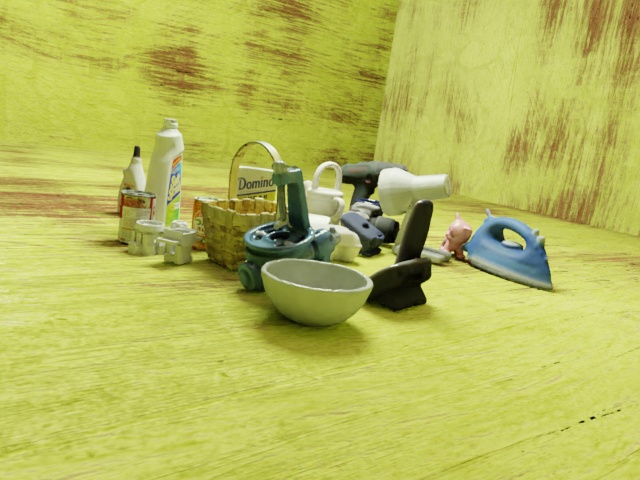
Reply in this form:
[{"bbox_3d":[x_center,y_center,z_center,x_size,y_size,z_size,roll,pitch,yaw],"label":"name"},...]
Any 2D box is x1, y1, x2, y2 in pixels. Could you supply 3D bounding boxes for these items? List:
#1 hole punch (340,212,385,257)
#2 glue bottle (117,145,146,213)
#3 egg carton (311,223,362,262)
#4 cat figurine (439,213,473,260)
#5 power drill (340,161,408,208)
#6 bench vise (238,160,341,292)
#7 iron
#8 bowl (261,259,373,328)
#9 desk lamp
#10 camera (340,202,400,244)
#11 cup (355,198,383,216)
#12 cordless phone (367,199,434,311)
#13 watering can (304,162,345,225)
[{"bbox_3d":[0.102,-0.016,1.382,0.100,0.091,0.109,13,12,23],"label":"hole punch"},{"bbox_3d":[-0.454,-0.145,1.400,0.078,0.173,0.037,13,12,22],"label":"glue bottle"},{"bbox_3d":[0.012,0.005,1.269,0.151,0.069,0.107,4,12,-21],"label":"egg carton"},{"bbox_3d":[0.355,-0.013,1.489,0.067,0.118,0.128,9,11,1],"label":"cat figurine"},{"bbox_3d":[0.148,-0.142,1.747,0.228,0.208,0.076,15,13,29],"label":"power drill"},{"bbox_3d":[-0.049,-0.027,0.992,0.121,0.220,0.208,14,12,25],"label":"bench vise"},{"bbox_3d":[0.463,0.016,1.361,0.119,0.141,0.257,2,13,-29],"label":"iron"},{"bbox_3d":[-0.008,0.084,0.844,0.167,0.075,0.167,8,11,-1],"label":"bowl"},{"bbox_3d":[0.238,-0.068,1.428,0.202,0.213,0.118,14,13,26],"label":"desk lamp"},{"bbox_3d":[0.135,-0.040,1.505,0.136,0.101,0.143,12,12,19],"label":"camera"},{"bbox_3d":[0.147,-0.070,1.677,0.091,0.095,0.118,15,13,30],"label":"cup"},{"bbox_3d":[0.141,0.020,0.992,0.093,0.185,0.148,15,13,31],"label":"cordless phone"},{"bbox_3d":[0.007,-0.116,1.550,0.172,0.194,0.101,15,13,29],"label":"watering can"}]
